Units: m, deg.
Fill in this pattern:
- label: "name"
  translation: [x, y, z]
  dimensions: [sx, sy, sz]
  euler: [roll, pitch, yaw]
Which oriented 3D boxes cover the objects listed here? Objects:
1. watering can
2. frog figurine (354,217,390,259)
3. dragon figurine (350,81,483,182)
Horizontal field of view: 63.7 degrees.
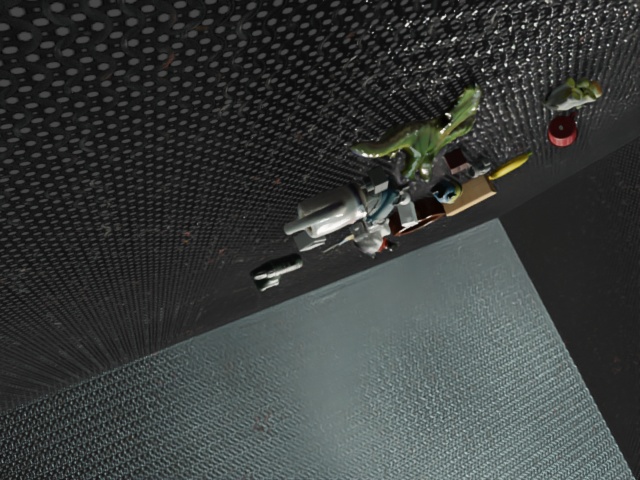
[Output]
- label: "watering can"
  translation: [0.004, -0.069, 1.371]
  dimensions: [0.225, 0.104, 0.347]
  euler: [-23, -177, -9]
- label: "frog figurine"
  translation: [0.212, -0.025, 2.038]
  dimensions: [0.158, 0.122, 0.139]
  euler: [-61, -167, 13]
- label: "dragon figurine"
  translation: [0.228, -0.241, 1.072]
  dimensions: [0.240, 0.123, 0.411]
  euler: [-47, 163, 21]
